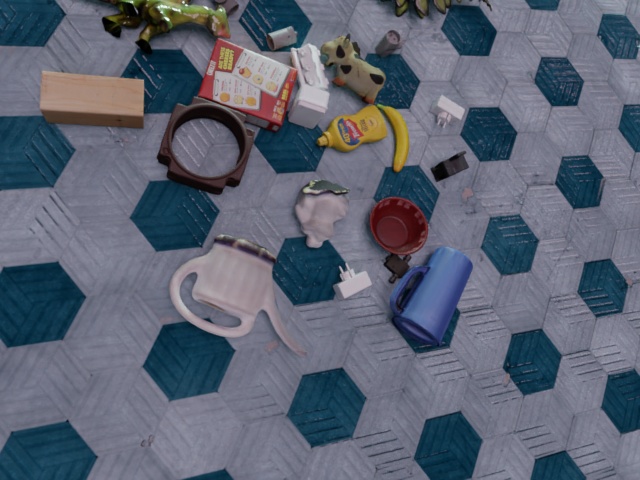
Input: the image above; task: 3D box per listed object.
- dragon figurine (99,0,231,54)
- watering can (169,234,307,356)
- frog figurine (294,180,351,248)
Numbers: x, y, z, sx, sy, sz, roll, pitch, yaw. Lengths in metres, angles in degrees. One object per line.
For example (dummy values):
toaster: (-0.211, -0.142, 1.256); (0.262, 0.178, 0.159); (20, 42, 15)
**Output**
dragon figurine: (-0.407, -0.594, 1.252); (0.410, 0.120, 0.248); (31, 59, -2)
watering can: (-0.162, 0.121, 1.182); (0.346, 0.103, 0.227); (23, 73, -13)
frog figurine: (0.004, -0.065, 1.291); (0.138, 0.124, 0.156); (-9, 120, -27)
